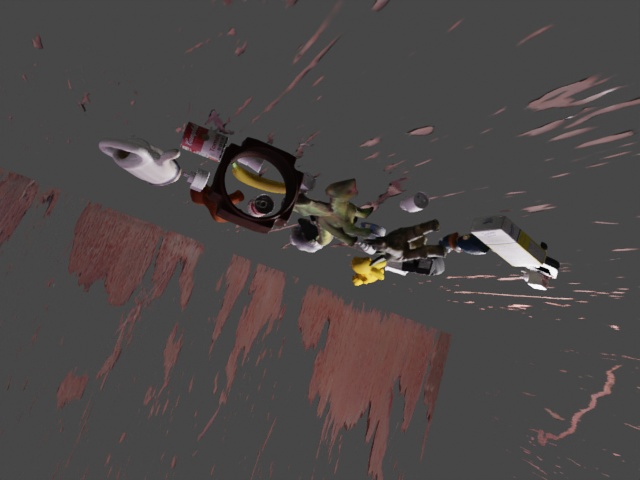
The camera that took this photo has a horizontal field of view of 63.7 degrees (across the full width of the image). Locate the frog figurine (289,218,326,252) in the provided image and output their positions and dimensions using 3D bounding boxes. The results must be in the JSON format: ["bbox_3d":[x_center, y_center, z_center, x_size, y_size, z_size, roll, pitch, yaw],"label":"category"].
[{"bbox_3d":[-0.047,-0.003,1.910,0.137,0.125,0.157,1,159,-13],"label":"frog figurine"}]

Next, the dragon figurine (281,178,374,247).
[{"bbox_3d":[0.004,-0.073,1.445,0.241,0.124,0.405,26,153,-21],"label":"dragon figurine"}]

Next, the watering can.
[{"bbox_3d":[-0.500,-0.235,1.539,0.349,0.105,0.221,13,168,27],"label":"watering can"}]
